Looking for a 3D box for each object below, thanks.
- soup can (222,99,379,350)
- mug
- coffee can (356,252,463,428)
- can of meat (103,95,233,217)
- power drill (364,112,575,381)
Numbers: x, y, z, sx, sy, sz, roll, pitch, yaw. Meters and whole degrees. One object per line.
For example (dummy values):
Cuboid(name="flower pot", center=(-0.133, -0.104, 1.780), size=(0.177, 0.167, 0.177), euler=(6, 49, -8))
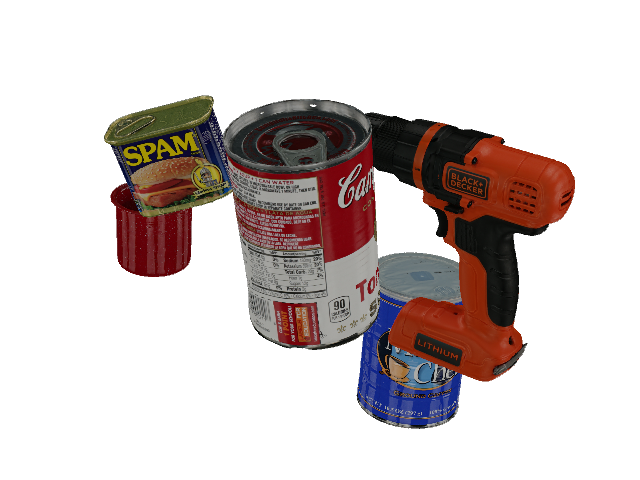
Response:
Cuboid(name="soup can", center=(-0.007, -0.007, 0.509), size=(0.068, 0.102, 0.068), euler=(-4, 32, 2))
Cuboid(name="mug", center=(-0.189, -0.018, 1.180), size=(0.093, 0.081, 0.117), euler=(-14, 32, -31))
Cuboid(name="coffee can", center=(0.092, 0.096, 1.038), size=(0.103, 0.140, 0.103), euler=(4, 24, -2))
Cuboid(name="can of meat", center=(-0.134, -0.076, 0.977), size=(0.102, 0.084, 0.057), euler=(-13, 30, 10))
Cuboid(name="power drill", center=(0.094, 0.003, 0.812), size=(0.185, 0.188, 0.057), euler=(21, 36, 32))
